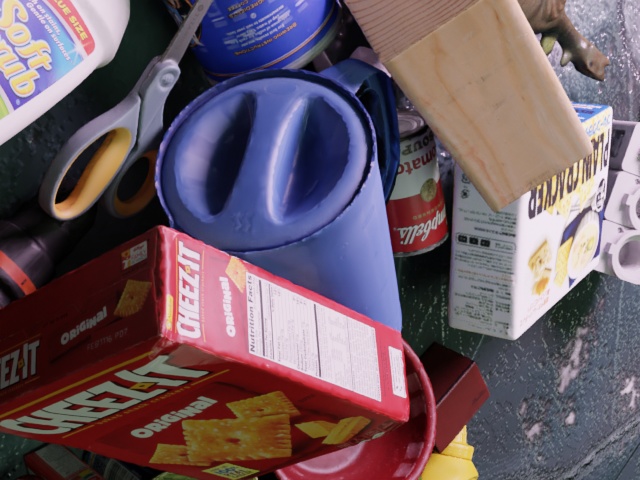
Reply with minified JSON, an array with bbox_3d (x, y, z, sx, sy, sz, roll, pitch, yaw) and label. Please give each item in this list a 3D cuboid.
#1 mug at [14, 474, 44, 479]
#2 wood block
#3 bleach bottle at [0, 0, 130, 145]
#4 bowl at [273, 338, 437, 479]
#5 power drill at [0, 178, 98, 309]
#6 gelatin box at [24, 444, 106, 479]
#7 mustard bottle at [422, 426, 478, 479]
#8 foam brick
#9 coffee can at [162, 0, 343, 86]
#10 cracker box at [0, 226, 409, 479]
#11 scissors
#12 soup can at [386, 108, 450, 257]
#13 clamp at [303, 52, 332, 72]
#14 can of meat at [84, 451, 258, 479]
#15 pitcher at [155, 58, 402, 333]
[{"bbox_3d":[-0.209,0.209,0.698,0.093,0.082,0.117,25,88,-44],"label":"mug"},{"bbox_3d":[0.104,-0.117,0.731,0.090,0.091,0.205,-32,143,11],"label":"wood block"},{"bbox_3d":[-0.180,-0.111,0.578,0.250,0.068,0.102,-53,126,-48],"label":"bleach bottle"},{"bbox_3d":[0.011,0.140,0.858,0.161,0.055,0.162,8,70,-23],"label":"bowl"},{"bbox_3d":[-0.231,-0.016,0.614,0.184,0.057,0.187,-51,131,-25],"label":"power drill"},{"bbox_3d":[-0.165,0.192,0.736,0.030,0.073,0.089,-26,121,-33],"label":"gelatin box"},{"bbox_3d":[0.110,0.265,1.001,0.096,0.058,0.191,33,68,-67],"label":"mustard bottle"},{"bbox_3d":[0.108,0.145,0.977,0.078,0.051,0.053,-45,131,-20],"label":"foam brick"},{"bbox_3d":[-0.059,-0.181,0.676,0.102,0.103,0.140,-46,130,-20],"label":"coffee can"},{"bbox_3d":[-0.073,0.083,0.638,0.213,0.164,0.072,27,48,-45],"label":"cracker box"},{"bbox_3d":[-0.092,-0.087,0.652,0.202,0.016,0.096,-49,152,0],"label":"scissors"},{"bbox_3d":[0.064,-0.047,0.858,0.068,0.069,0.102,-30,122,-30],"label":"soup can"},{"bbox_3d":[-0.025,-0.069,0.793,0.120,0.039,0.171,-30,124,-35],"label":"clamp"},{"bbox_3d":[-0.111,0.176,0.771,0.101,0.084,0.057,9,99,-43],"label":"can of meat"},{"bbox_3d":[-0.005,0.001,0.722,0.149,0.145,0.243,-12,148,5],"label":"pitcher"}]
